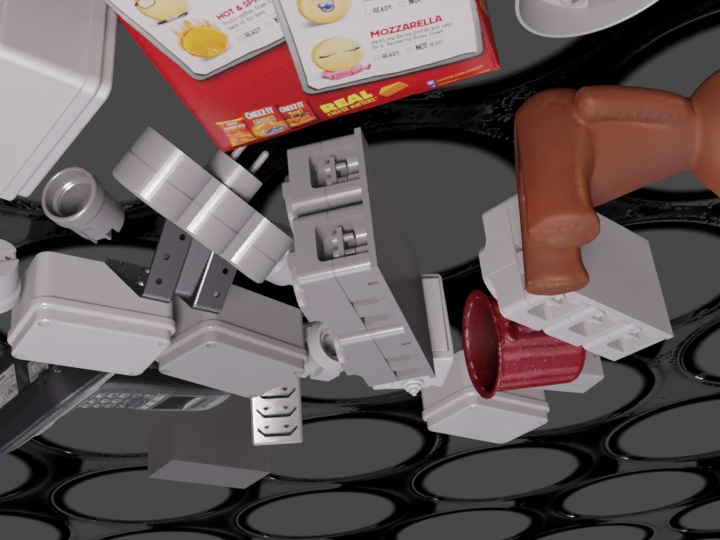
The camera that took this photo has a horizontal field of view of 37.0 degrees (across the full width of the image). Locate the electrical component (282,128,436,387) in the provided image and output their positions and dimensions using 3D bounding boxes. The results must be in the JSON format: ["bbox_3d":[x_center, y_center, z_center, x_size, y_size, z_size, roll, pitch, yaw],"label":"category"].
[{"bbox_3d":[0.000,0.000,0.765,0.060,0.105,0.186,-12,150,10],"label":"electrical component"}]

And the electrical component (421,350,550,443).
[{"bbox_3d":[0.123,0.128,1.068,0.113,0.057,0.078,16,144,-34],"label":"electrical component"}]

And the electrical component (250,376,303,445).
[{"bbox_3d":[-0.081,0.129,1.029,0.047,0.065,0.077,-3,179,-7],"label":"electrical component"}]

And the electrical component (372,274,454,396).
[{"bbox_3d":[0.040,0.054,0.879,0.062,0.096,0.061,-2,150,-9],"label":"electrical component"}]

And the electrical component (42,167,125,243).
[{"bbox_3d":[-0.184,-0.042,0.722,0.040,0.040,0.046,-13,156,12],"label":"electrical component"}]

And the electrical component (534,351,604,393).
[{"bbox_3d":[0.189,0.075,0.997,0.083,0.047,0.075,7,147,-22],"label":"electrical component"}]

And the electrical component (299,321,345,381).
[{"bbox_3d":[-0.033,0.070,0.947,0.066,0.048,0.055,12,154,-29],"label":"electrical component"}]

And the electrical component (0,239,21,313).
[{"bbox_3d":[-0.268,0.004,0.787,0.040,0.040,0.046,4,144,-18],"label":"electrical component"}]

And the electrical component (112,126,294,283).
[{"bbox_3d":[-0.089,-0.054,0.706,0.073,0.052,0.138,-52,135,-1],"label":"electrical component"}]

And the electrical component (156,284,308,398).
[{"bbox_3d":[-0.107,0.059,0.899,0.078,0.057,0.113,-29,144,35],"label":"electrical component"}]

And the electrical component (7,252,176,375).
[{"bbox_3d":[-0.209,0.037,0.838,0.113,0.057,0.078,13,146,-31],"label":"electrical component"}]

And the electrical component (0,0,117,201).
[{"bbox_3d":[-0.168,-0.109,0.534,0.056,0.108,0.109,18,143,-33],"label":"electrical component"}]

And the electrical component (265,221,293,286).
[{"bbox_3d":[-0.054,-0.009,0.803,0.043,0.043,0.062,-26,147,31],"label":"electrical component"}]

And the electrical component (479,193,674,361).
[{"bbox_3d":[0.164,0.006,0.824,0.150,0.089,0.062,21,141,-40],"label":"electrical component"}]

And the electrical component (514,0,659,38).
[{"bbox_3d":[0.122,-0.163,0.541,0.099,0.064,0.099,-5,151,-3],"label":"electrical component"}]
